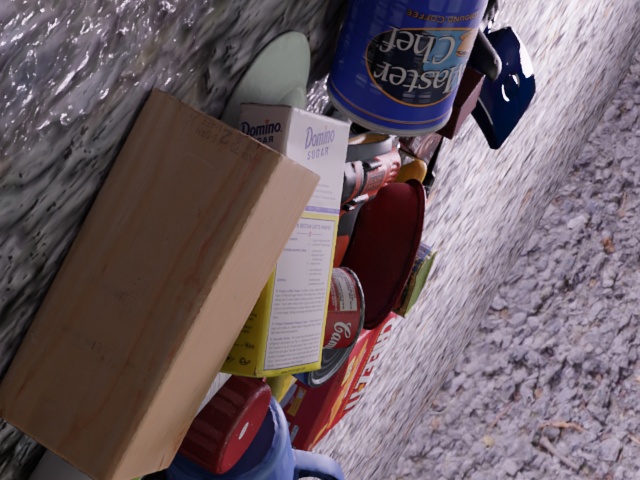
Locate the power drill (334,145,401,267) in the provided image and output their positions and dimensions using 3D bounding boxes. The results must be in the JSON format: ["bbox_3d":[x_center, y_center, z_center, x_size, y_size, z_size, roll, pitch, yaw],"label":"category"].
[{"bbox_3d":[-0.006,0.001,0.944,0.184,0.057,0.188,-19,137,-58],"label":"power drill"}]

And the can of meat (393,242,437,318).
[{"bbox_3d":[0.082,0.033,1.255,0.057,0.084,0.102,-48,160,-41],"label":"can of meat"}]

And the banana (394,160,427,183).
[{"bbox_3d":[0.066,-0.006,1.176,0.037,0.070,0.198,3,114,-38],"label":"banana"}]

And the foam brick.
[{"bbox_3d":[0.110,-0.145,1.036,0.051,0.078,0.053,-54,166,-28],"label":"foam brick"}]

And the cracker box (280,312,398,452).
[{"bbox_3d":[0.011,0.154,1.259,0.164,0.072,0.213,-66,166,18],"label":"cracker box"}]

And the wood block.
[{"bbox_3d":[-0.094,0.028,0.630,0.206,0.090,0.090,-62,166,3],"label":"wood block"}]

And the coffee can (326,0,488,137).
[{"bbox_3d":[0.068,-0.164,0.805,0.102,0.103,0.140,-46,159,-46],"label":"coffee can"}]

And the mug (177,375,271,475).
[{"bbox_3d":[-0.086,0.126,0.852,0.117,0.081,0.093,-45,158,-48],"label":"mug"}]

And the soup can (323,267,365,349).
[{"bbox_3d":[-0.024,0.056,0.863,0.102,0.068,0.069,1,125,-28],"label":"soup can"}]

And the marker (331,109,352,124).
[{"bbox_3d":[0.043,-0.141,0.926,0.121,0.020,0.020,-58,165,-16],"label":"marker"}]

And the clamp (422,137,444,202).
[{"bbox_3d":[0.112,-0.066,1.264,0.120,0.039,0.171,-54,164,-20],"label":"clamp"}]

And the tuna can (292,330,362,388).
[{"bbox_3d":[0.002,0.089,0.954,0.086,0.034,0.086,-45,154,-29],"label":"tuna can"}]

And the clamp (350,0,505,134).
[{"bbox_3d":[0.122,-0.186,0.949,0.165,0.036,0.209,-11,-139,50],"label":"clamp"}]

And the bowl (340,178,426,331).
[{"bbox_3d":[0.047,0.006,1.069,0.162,0.055,0.162,-161,-90,-77],"label":"bowl"}]

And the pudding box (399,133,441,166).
[{"bbox_3d":[0.110,-0.133,1.132,0.090,0.039,0.113,-63,166,1],"label":"pudding box"}]

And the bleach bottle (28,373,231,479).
[{"bbox_3d":[-0.139,0.132,0.728,0.250,0.068,0.102,-51,162,-27],"label":"bleach bottle"}]

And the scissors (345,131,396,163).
[{"bbox_3d":[0.031,-0.083,0.884,0.201,0.096,0.016,-41,128,-72],"label":"scissors"}]

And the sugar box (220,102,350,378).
[{"bbox_3d":[-0.026,0.001,0.717,0.093,0.048,0.176,5,90,-64],"label":"sugar box"}]

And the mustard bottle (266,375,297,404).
[{"bbox_3d":[-0.023,0.103,1.069,0.191,0.058,0.096,-39,161,-56],"label":"mustard bottle"}]

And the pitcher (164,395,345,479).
[{"bbox_3d":[-0.068,0.226,0.981,0.149,0.145,0.243,-45,155,-26],"label":"pitcher"}]
